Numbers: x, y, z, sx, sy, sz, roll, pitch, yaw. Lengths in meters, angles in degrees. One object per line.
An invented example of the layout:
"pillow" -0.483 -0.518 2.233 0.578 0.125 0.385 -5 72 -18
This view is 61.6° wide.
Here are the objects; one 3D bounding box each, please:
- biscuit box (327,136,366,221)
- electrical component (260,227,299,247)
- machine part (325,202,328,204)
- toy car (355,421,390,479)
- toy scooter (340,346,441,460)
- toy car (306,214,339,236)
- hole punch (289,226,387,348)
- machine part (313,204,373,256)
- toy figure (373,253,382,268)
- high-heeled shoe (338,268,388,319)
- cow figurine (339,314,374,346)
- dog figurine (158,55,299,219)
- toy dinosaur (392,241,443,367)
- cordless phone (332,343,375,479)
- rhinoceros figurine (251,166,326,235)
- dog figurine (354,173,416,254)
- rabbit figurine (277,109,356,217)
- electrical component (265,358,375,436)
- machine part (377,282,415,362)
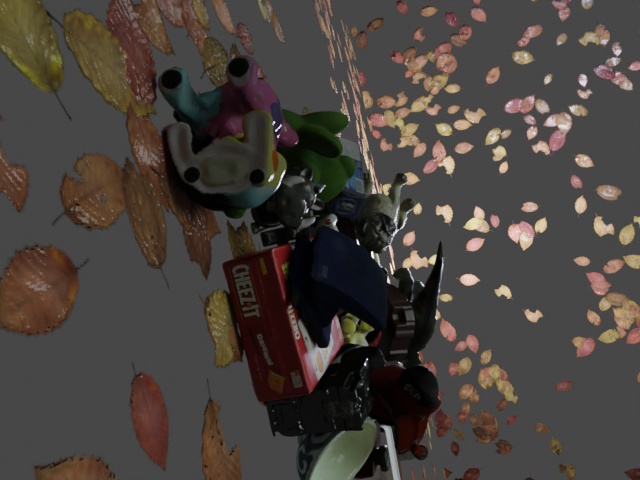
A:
"biscuit box" 0.048 -0.125 1.055 0.203 0.059 0.062 -90 -161 -51
"electrical component" -0.048 -0.008 0.755 0.094 0.063 0.021 -12 89 -79
"machine part" -0.012 -0.143 1.019 0.243 0.079 0.079 -90 163 -48
"toy car" 0.075 0.321 0.914 0.202 0.089 0.053 -80 159 -60
"toy scooter" 0.099 0.227 0.744 0.075 0.184 0.135 -21 104 -32
"toy car" -0.002 -0.003 0.861 0.202 0.056 0.073 -174 -107 -77
"hole punch" 0.022 0.049 0.635 0.142 0.092 0.115 -79 147 -52
"machine part" 0.052 0.001 1.145 0.201 0.087 0.201 18 60 -74
"toy figure" 0.121 0.068 1.399 0.089 0.082 0.180 -11 91 -80
"high-heeled shoe" 0.049 0.089 0.886 0.248 0.145 0.086 53 29 -70
"cow figurine" 0.059 0.180 1.011 0.098 0.068 0.167 122 -30 -57
"dog figurine" -0.083 -0.111 0.618 0.219 0.109 0.191 25 53 -78
"toy dinosaur" 0.199 0.197 1.216 0.404 0.131 0.192 113 -34 -46
"cordless phone" 0.035 0.261 0.821 0.184 0.089 0.146 -62 138 -65
"rhinoceros figurine" -0.045 -0.054 0.710 0.190 0.112 0.073 -85 163 -76
"dog figurine" 0.121 -0.024 1.103 0.172 0.121 0.190 61 34 -42
"rabbit figurine" -0.030 -0.132 0.822 0.170 0.159 0.121 45 41 -40
"electrical component" 0.006 0.192 0.676 0.134 0.115 0.058 -22 104 -77
"machine part" 0.133 0.182 1.170 0.179 0.056 0.179 -4 -95 61
